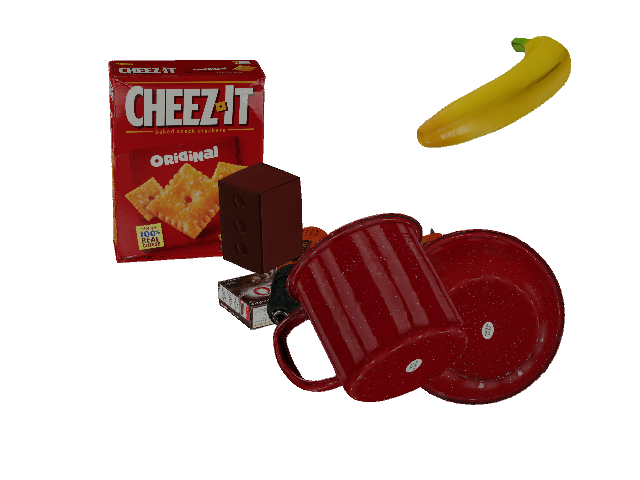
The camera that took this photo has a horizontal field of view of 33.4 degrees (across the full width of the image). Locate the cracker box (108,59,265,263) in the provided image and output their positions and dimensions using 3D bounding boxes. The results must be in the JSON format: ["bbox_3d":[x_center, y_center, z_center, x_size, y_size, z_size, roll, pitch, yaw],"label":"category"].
[{"bbox_3d":[-0.147,-0.086,1.173,0.164,0.214,0.072,-3,25,-14],"label":"cracker box"}]

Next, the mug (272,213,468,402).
[{"bbox_3d":[0.026,0.049,0.645,0.117,0.081,0.093,-28,-29,3],"label":"mug"}]

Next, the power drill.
[{"bbox_3d":[0.041,0.040,1.188,0.188,0.057,0.184,1,29,11],"label":"power drill"}]

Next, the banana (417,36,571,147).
[{"bbox_3d":[0.145,-0.116,0.813,0.070,0.037,0.197,-11,20,39],"label":"banana"}]

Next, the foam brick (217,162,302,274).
[{"bbox_3d":[-0.051,-0.020,0.926,0.053,0.078,0.051,21,33,41],"label":"foam brick"}]

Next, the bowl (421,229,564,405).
[{"bbox_3d":[0.140,0.073,0.936,0.162,0.162,0.055,0,7,-1],"label":"bowl"}]

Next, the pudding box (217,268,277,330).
[{"bbox_3d":[-0.066,0.075,1.413,0.113,0.039,0.090,-15,27,-30],"label":"pudding box"}]
